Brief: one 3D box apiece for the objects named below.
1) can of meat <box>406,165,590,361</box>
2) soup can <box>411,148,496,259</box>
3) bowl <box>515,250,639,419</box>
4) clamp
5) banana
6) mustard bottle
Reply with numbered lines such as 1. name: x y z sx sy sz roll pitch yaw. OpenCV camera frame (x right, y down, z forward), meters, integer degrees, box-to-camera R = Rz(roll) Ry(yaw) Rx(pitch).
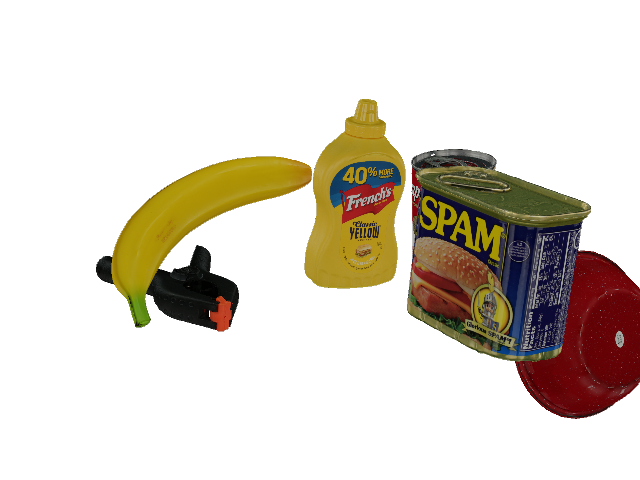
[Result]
1. can of meat: 0.094 0.011 0.592 0.057 0.084 0.102 -7 21 -32
2. soup can: 0.108 -0.017 0.870 0.068 0.102 0.068 -2 21 1
3. bowl: 0.260 0.090 1.000 0.161 0.162 0.055 0 0 -27
4. clamp: -0.123 0.041 1.022 0.120 0.039 0.172 -18 31 -37
5. banana: -0.090 -0.016 0.792 0.197 0.069 0.037 -43 0 -31
6. mustard bottle: 0.039 -0.049 1.086 0.096 0.192 0.058 -3 21 -22
